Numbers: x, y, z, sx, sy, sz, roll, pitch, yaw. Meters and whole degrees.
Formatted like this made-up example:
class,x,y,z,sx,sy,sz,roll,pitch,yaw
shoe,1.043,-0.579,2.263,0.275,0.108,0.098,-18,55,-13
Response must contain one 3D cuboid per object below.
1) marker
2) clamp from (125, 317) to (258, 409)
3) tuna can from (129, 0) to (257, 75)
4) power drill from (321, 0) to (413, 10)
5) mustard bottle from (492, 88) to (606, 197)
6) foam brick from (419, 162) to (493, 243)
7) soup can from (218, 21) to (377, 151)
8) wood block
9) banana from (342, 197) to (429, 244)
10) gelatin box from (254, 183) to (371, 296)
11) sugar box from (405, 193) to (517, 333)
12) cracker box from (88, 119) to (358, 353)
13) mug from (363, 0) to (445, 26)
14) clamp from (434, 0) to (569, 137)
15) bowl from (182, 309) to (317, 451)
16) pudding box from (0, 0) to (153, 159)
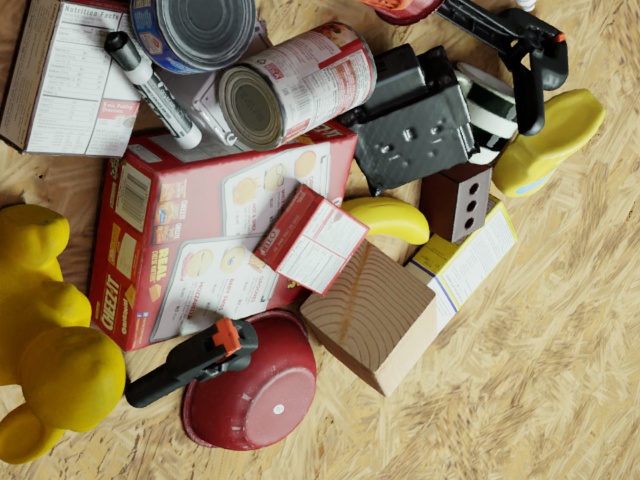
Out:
class,x,y,z,sx,sy,sz,roll,pitch,yaw
marker,-0.117,-0.105,0.752,0.020,0.020,0.121,-48,145,-10
clamp,-0.107,0.105,0.904,0.120,0.039,0.172,-26,168,-17
tuna can,-0.086,-0.158,0.735,0.085,0.034,0.086,-5,97,-40
power drill,0.006,-0.232,0.707,0.184,0.188,0.057,11,68,-15
mustard bottle,0.229,-0.091,1.134,0.096,0.058,0.192,-37,171,-14
foam brick,0.142,-0.046,1.123,0.052,0.051,0.078,-27,135,-32
soup can,-0.016,-0.114,0.786,0.102,0.069,0.068,-32,138,-38
wood block,0.052,0.081,1.029,0.091,0.090,0.206,-50,165,-7
banana,0.050,-0.013,1.062,0.197,0.037,0.070,-11,142,-42
gelatin box,-0.006,0.001,0.895,0.073,0.030,0.089,-56,146,3
sugar box,0.143,0.034,1.192,0.176,0.048,0.093,-46,143,-7
cracker box,-0.080,-0.014,0.884,0.213,0.072,0.164,-16,130,-42
mug,0.052,-0.240,0.856,0.081,0.093,0.117,14,75,-47
clamp,0.186,-0.190,1.033,0.036,0.164,0.209,-39,178,34
bowl,-0.055,0.151,1.051,0.161,0.055,0.162,-28,135,-32
pudding box,-0.166,-0.114,0.741,0.089,0.039,0.113,-1,116,-48
